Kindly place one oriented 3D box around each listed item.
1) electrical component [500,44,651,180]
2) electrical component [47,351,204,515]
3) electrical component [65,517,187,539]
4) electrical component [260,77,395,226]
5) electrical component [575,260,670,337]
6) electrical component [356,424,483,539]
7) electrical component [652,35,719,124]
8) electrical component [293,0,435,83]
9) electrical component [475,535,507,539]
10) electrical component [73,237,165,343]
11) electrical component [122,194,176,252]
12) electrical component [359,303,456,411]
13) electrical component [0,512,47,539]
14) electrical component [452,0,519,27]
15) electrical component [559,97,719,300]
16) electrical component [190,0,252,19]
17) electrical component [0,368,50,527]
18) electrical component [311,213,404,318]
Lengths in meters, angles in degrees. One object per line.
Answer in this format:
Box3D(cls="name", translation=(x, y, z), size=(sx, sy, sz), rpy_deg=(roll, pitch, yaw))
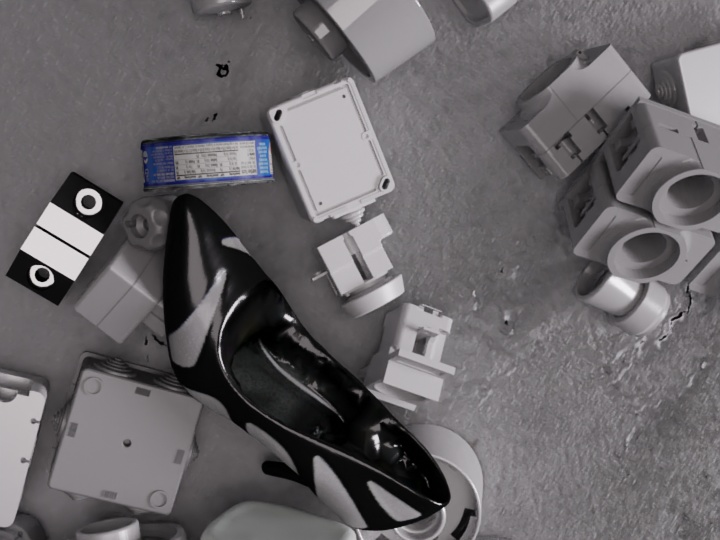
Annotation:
Box3D(cls="electrical component", translation=(0.150, -0.115, 0.767), size=(0.089, 0.050, 0.055), rpy_deg=(-43, 102, -5))
Box3D(cls="electrical component", translation=(-0.158, 0.111, 0.727), size=(0.100, 0.048, 0.099), rpy_deg=(17, 92, -14))
Box3D(cls="electrical component", translation=(-0.162, 0.197, 0.706), size=(0.108, 0.108, 0.060), rpy_deg=(-9, 92, -11))
Box3D(cls="electrical component", translation=(-0.021, -0.075, 0.729), size=(0.062, 0.061, 0.096), rpy_deg=(-24, 100, -8))
Box3D(cls="electrical component", translation=(0.194, 0.018, 0.793), size=(0.055, 0.045, 0.045), rpy_deg=(33, 88, -13))
Box3D(cls="electrical component", translation=(0.042, 0.166, 0.778), size=(0.099, 0.064, 0.099), rpy_deg=(0, 100, 2))
Box3D(cls="electrical component", translation=(0.270, -0.124, 0.792), size=(0.100, 0.048, 0.099), rpy_deg=(-16, 99, -10))
Box3D(cls="electrical component", translation=(-0.009, -0.171, 0.702), size=(0.060, 0.108, 0.108), rpy_deg=(-41, 102, 1))
Box3D(cls="electrical component", translation=(0.092, 0.249, 0.797), size=(0.099, 0.064, 0.099), rpy_deg=(0, 88, 0))
Box3D(cls="electrical component", translation=(-0.135, 0.018, 0.706), size=(0.077, 0.065, 0.047), rpy_deg=(39, 120, -13))
Box3D(cls="electrical component", translation=(-0.123, -0.032, 0.696), size=(0.035, 0.061, 0.035), rpy_deg=(6, 103, 27))
Box3D(cls="electrical component", translation=(0.035, 0.060, 0.752), size=(0.042, 0.081, 0.063), rpy_deg=(22, 68, -14))
Box3D(cls="electrical component", translation=(-0.235, 0.185, 0.705), size=(0.040, 0.078, 0.040), rpy_deg=(0, 88, 1))
Box3D(cls="electrical component", translation=(0.080, -0.224, 0.740), size=(0.059, 0.054, 0.095), rpy_deg=(-39, 102, -6))
Box3D(cls="electrical component", translation=(0.252, -0.036, 0.757), size=(0.186, 0.060, 0.105), rpy_deg=(15, 133, -17))
Box3D(cls="electrical component", translation=(-0.097, -0.204, 0.711), size=(0.040, 0.040, 0.078), rpy_deg=(-12, 97, -10))
Box3D(cls="electrical component", translation=(-0.239, 0.113, 0.705), size=(0.050, 0.056, 0.089), rpy_deg=(15, 93, -13))
Box3D(cls="electrical component", translation=(0.000, 0.000, 0.750), size=(0.066, 0.048, 0.055), rpy_deg=(-28, 93, -8))
